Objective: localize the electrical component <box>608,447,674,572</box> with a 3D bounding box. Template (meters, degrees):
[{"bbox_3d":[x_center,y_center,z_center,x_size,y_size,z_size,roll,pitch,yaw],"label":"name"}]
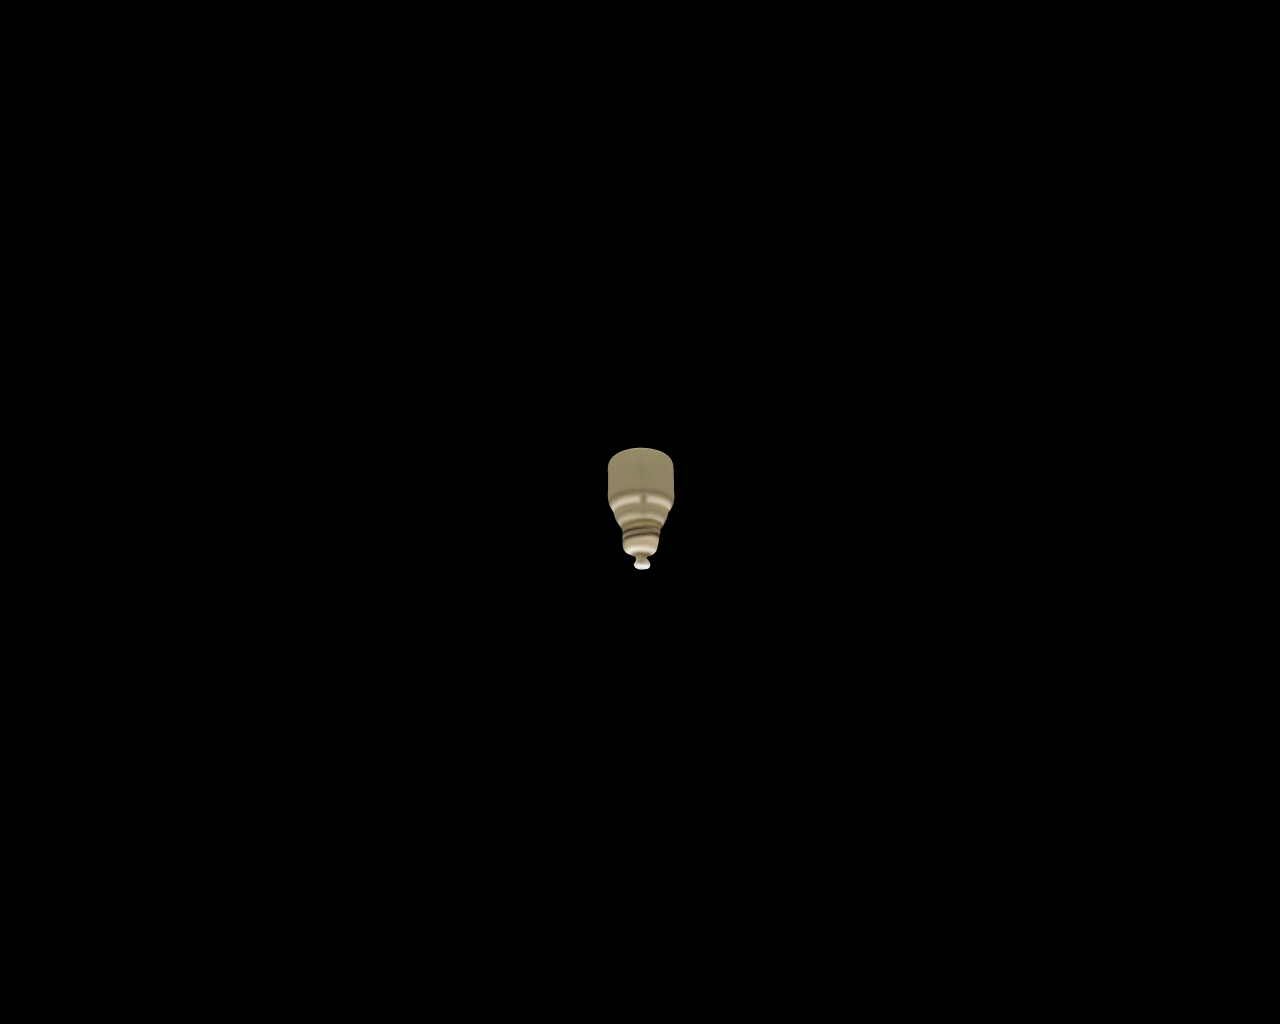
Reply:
[{"bbox_3d":[0.001,-0.003,0.650,0.040,0.078,0.040,0,-22,0],"label":"electrical component"}]
